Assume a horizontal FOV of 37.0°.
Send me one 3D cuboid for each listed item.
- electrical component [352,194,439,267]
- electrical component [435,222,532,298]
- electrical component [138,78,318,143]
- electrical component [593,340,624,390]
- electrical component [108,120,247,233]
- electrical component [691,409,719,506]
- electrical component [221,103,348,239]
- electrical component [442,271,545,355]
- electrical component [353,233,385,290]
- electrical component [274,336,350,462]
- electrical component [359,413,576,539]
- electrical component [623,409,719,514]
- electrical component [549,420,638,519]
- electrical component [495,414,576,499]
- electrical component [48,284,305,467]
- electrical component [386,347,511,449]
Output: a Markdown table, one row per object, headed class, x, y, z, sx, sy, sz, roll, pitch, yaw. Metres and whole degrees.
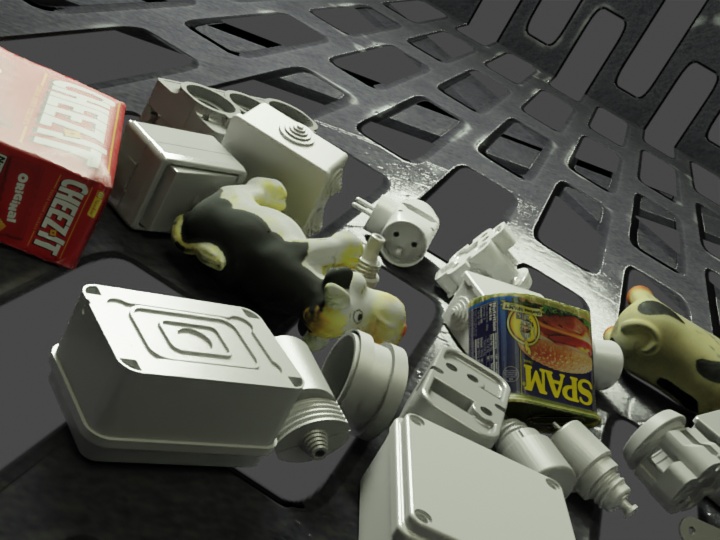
| class | x | y | z | sx | sy | sz | roll | pitch | yaw |
| --- | --- | --- | --- | --- | --- | --- | --- | --- | --- |
| electrical component | 0.029 | -0.043 | 0.984 | 0.079 | 0.043 | 0.077 | 30 | 21 | 0 |
| electrical component | 0.115 | 0.004 | 0.953 | 0.057 | 0.078 | 0.058 | 49 | 18 | -9 |
| electrical component | -0.108 | -0.117 | 0.946 | 0.089 | 0.061 | 0.150 | 43 | 24 | 30 |
| electrical component | 0.191 | 0.076 | 0.923 | 0.055 | 0.045 | 0.045 | 18 | 24 | -28 |
| electrical component | -0.130 | -0.063 | 0.791 | 0.096 | 0.061 | 0.061 | 5 | 32 | -49 |
| electrical component | 0.311 | 0.162 | 0.879 | 0.100 | 0.048 | 0.100 | 43 | 24 | 30 |
| electrical component | -0.067 | -0.072 | 0.847 | 0.100 | 0.099 | 0.048 | 33 | 34 | 7 |
| electrical component | 0.125 | 0.053 | 0.882 | 0.100 | 0.048 | 0.099 | 17 | 24 | -31 |
| electrical component | 0.000 | 0.000 | 0.820 | 0.035 | 0.061 | 0.035 | 26 | 21 | -11 |
| electrical component | -0.036 | 0.079 | 0.618 | 0.043 | 0.043 | 0.081 | 16 | 25 | -32 |
| electrical component | 0.057 | 0.143 | 0.575 | 0.109 | 0.056 | 0.108 | 26 | 21 | -10 |
| electrical component | 0.238 | 0.143 | 0.813 | 0.078 | 0.058 | 0.057 | 5 | 35 | -48 |
| electrical component | 0.159 | 0.139 | 0.741 | 0.078 | 0.040 | 0.040 | 45 | 25 | 28 |
| electrical component | 0.110 | 0.124 | 0.711 | 0.040 | 0.040 | 0.078 | 16 | 25 | -33 |
| electrical component | -0.097 | 0.058 | 0.565 | 0.113 | 0.057 | 0.078 | 11 | 26 | -39 |
| electrical component | 0.053 | 0.097 | 0.672 | 0.054 | 0.059 | 0.095 | 31 | 21 | 3 |
